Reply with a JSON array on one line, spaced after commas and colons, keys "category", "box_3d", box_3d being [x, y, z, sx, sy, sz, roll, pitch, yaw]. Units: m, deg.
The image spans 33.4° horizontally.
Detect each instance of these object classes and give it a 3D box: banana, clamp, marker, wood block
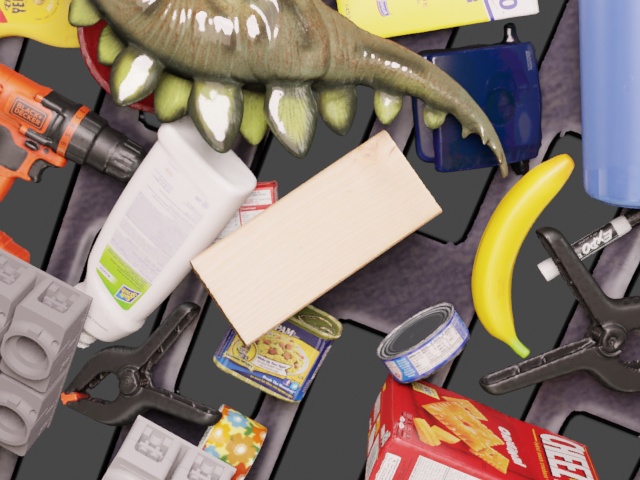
[{"category": "banana", "box_3d": [0.184, 0.010, 1.007, 0.069, 0.037, 0.198, 11, 103, 3]}, {"category": "clamp", "box_3d": [-0.172, 0.145, 1.044, 0.172, 0.039, 0.120, -27, 69, 20]}, {"category": "clamp", "box_3d": [0.265, 0.080, 0.998, 0.209, 0.036, 0.164, 10, 102, -12]}, {"category": "marker", "box_3d": [0.262, 0.000, 1.009, 0.121, 0.020, 0.020, -33, 98, 10]}, {"category": "wood block", "box_3d": [-0.006, 0.001, 0.958, 0.206, 0.090, 0.091, -35, 87, -8]}]

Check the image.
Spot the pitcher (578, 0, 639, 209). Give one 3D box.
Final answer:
[{"category": "pitcher", "box_3d": [0.295, -0.154, 0.917, 0.144, 0.149, 0.243, -9, 107, -21]}]

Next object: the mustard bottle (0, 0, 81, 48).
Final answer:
[{"category": "mustard bottle", "box_3d": [-0.303, -0.229, 0.978, 0.191, 0.058, 0.096, 3, 109, 4]}]

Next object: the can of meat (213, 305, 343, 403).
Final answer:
[{"category": "can of meat", "box_3d": [-0.042, 0.099, 1.033, 0.102, 0.057, 0.084, 27, 105, -2]}]

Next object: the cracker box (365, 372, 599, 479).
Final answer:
[{"category": "cracker box", "box_3d": [0.152, 0.210, 0.990, 0.213, 0.164, 0.072, 21, 105, -1]}]

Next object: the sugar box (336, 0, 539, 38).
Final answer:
[{"category": "sugar box", "box_3d": [0.101, -0.234, 0.955, 0.176, 0.048, 0.093, -9, 102, 7]}]

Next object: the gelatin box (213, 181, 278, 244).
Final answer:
[{"category": "gelatin box", "box_3d": [-0.074, -0.010, 1.025, 0.073, 0.030, 0.089, -5, 102, 7]}]

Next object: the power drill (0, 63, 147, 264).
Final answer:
[{"category": "power drill", "box_3d": [-0.276, -0.052, 1.018, 0.184, 0.057, 0.188, 30, 101, -3]}]

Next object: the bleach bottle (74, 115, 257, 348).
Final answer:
[{"category": "bleach bottle", "box_3d": [-0.170, 0.006, 1.005, 0.102, 0.068, 0.251, 45, 115, 6]}]

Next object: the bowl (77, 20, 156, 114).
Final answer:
[{"category": "bowl", "box_3d": [-0.133, -0.188, 0.949, 0.162, 0.055, 0.162, -5, 106, -17]}]

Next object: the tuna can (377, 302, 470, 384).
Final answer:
[{"category": "tuna can", "box_3d": [0.098, 0.098, 1.008, 0.086, 0.086, 0.033, -33, 100, 10]}]
